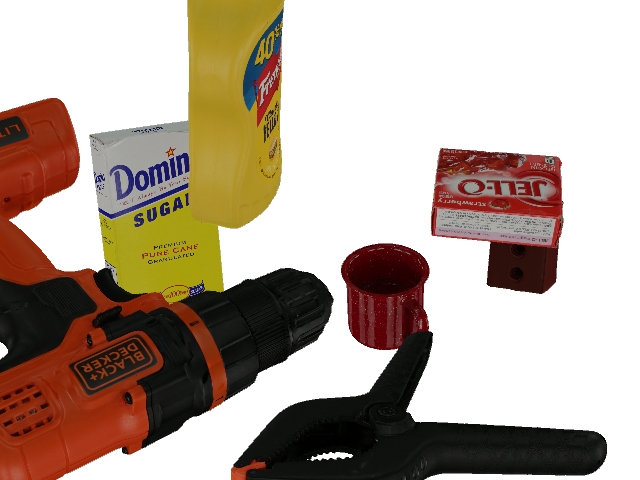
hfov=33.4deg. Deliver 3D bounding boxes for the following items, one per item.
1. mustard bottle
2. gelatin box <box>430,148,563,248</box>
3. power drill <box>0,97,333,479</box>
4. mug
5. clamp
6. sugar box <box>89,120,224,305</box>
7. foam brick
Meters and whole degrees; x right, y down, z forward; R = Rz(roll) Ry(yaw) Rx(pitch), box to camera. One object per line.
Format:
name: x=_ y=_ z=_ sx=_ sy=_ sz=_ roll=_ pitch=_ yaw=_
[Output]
mustard bottle: x=-0.053 y=-0.109 z=0.678 sx=0.058 sy=0.192 sz=0.096 roll=12 pitch=38 yaw=11
gelatin box: x=0.125 y=-0.032 z=0.752 sx=0.089 sy=0.030 sz=0.073 roll=5 pitch=39 yaw=7
power drill: x=-0.111 y=0.013 z=0.512 sx=0.184 sy=0.057 sz=0.188 roll=-23 pitch=56 yaw=-31
mug: x=0.076 y=0.068 z=1.134 sx=0.093 sy=0.081 sz=0.117 roll=-24 pitch=41 yaw=-26
clamp: x=0.036 y=0.109 z=0.623 sx=0.209 sy=0.036 sz=0.165 roll=-10 pitch=24 yaw=-27
sugar box: x=-0.133 y=-0.006 z=0.887 sx=0.093 sy=0.176 sz=0.048 roll=-12 pitch=19 yaw=-25
foam brick: x=0.183 y=0.003 z=0.952 sx=0.053 sy=0.078 sz=0.051 roll=8 pitch=16 yaw=24
